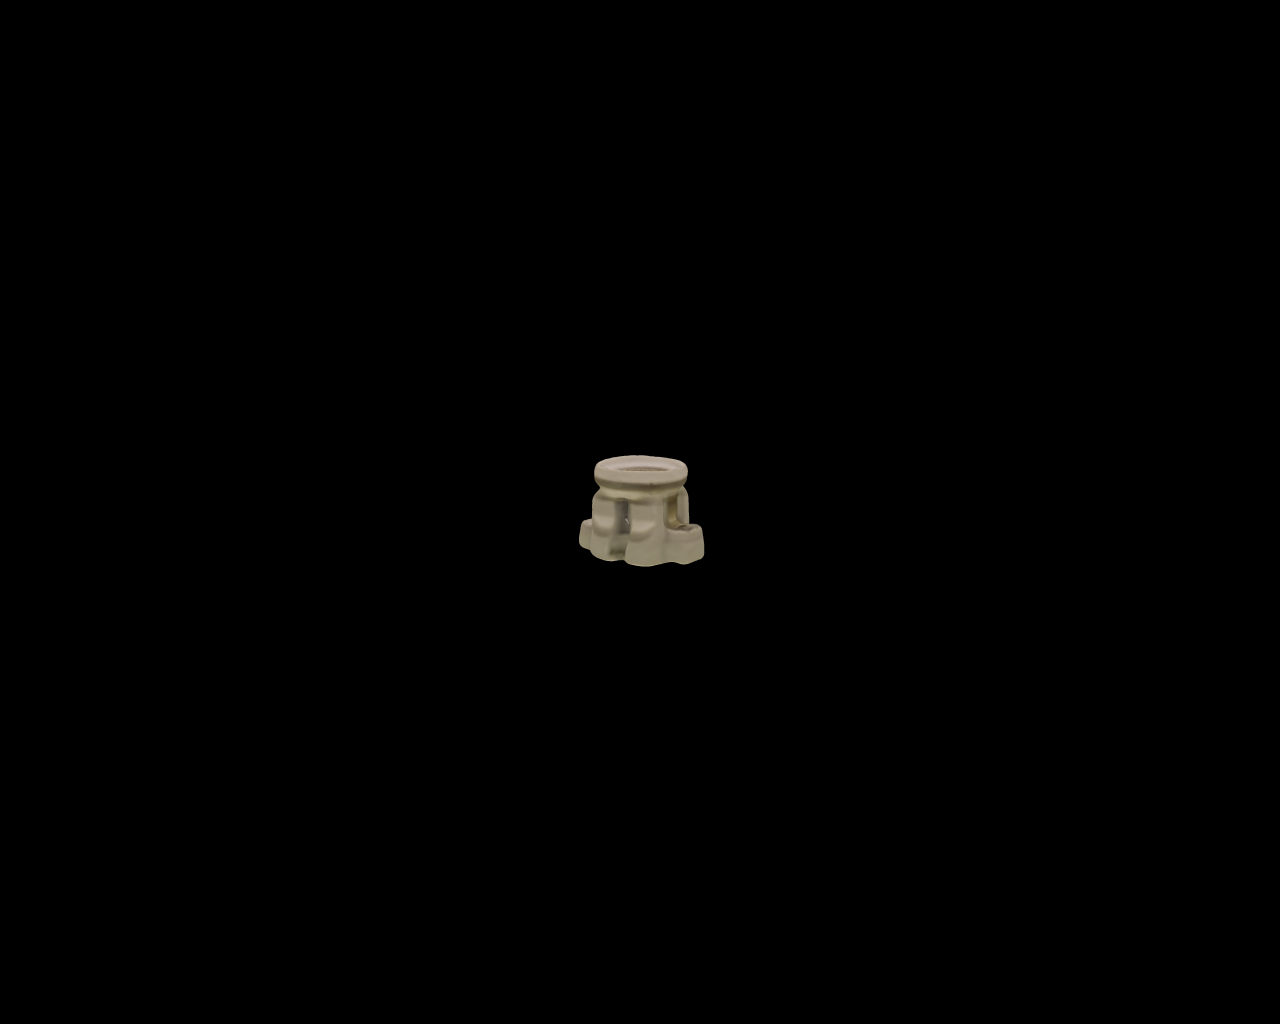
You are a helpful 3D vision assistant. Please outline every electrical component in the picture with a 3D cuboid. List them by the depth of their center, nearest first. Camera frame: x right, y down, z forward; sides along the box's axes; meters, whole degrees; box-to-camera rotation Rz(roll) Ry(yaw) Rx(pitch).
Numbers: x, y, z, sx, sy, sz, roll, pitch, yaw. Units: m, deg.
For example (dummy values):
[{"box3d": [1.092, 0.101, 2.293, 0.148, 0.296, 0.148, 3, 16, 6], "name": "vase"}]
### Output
[{"box3d": [0.001, -0.003, 0.650, 0.078, 0.057, 0.058, 8, 15, 30], "name": "electrical component"}]
